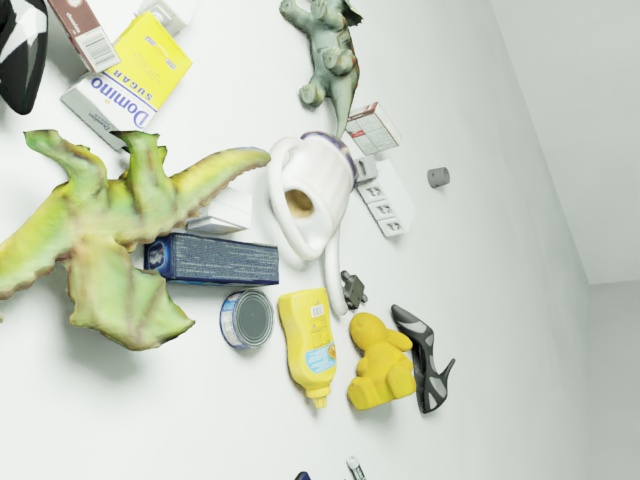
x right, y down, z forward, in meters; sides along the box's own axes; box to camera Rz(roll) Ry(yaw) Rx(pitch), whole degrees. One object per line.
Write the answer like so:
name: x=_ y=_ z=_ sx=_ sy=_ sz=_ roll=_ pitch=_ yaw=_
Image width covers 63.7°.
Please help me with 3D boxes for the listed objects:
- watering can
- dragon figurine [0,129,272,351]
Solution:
watering can: x=0.003 y=-0.046 z=0.919 sx=0.340 sy=0.104 sz=0.229 roll=64 pitch=36 yaw=-35
dragon figurine: x=-0.202 y=-0.001 z=0.579 sx=0.412 sy=0.121 sz=0.244 roll=-5 pitch=85 yaw=-40
